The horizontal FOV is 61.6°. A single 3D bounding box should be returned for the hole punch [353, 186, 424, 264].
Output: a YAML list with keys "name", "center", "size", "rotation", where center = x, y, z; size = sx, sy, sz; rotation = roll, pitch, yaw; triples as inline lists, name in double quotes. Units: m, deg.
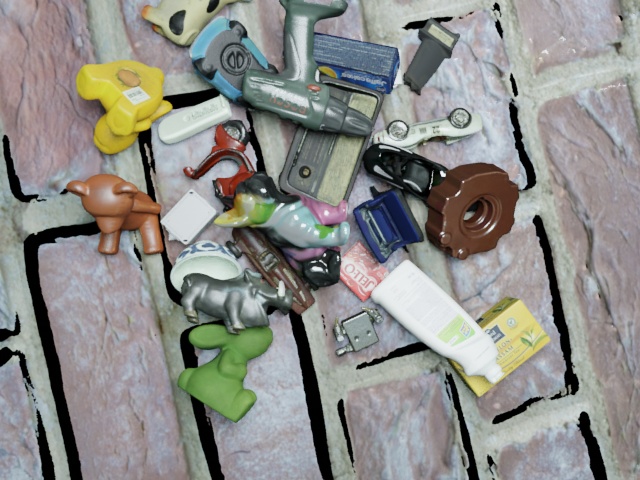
- name: "hole punch"
  center: [0.109, -0.023, 0.954]
  size: [0.092, 0.116, 0.142]
  rotation: [-32, 93, -9]

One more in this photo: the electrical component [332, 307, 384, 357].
- name: "electrical component"
  center: [0.069, 0.164, 0.986]
  size: [0.102, 0.045, 0.078]
  rotation: [-18, 89, -3]

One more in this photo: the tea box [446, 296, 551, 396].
- name: "tea box"
  center: [0.320, 0.193, 0.989]
  size: [0.169, 0.068, 0.098]
  rotation: [-39, 92, -2]

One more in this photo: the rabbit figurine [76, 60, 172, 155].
- name: "rabbit figurine"
  center: [-0.340, -0.224, 0.925]
  size: [0.122, 0.173, 0.162]
  rotation: [37, 43, -3]

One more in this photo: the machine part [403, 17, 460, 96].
- name: "machine part"
  center: [0.201, -0.341, 1.004]
  size: [0.084, 0.039, 0.139]
  rotation: [29, 86, -11]

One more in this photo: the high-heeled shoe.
- name: "high-heeled shoe"
  center: [0.192, -0.108, 0.946]
  size: [0.249, 0.145, 0.086]
  rotation: [17, 89, -1]

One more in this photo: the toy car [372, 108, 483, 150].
- name: "toy car"
  center: [0.194, -0.196, 0.982]
  size: [0.202, 0.073, 0.056]
  rotation: [-12, 89, -3]

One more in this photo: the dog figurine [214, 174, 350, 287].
- name: "dog figurine"
  center: [-0.064, -0.016, 0.903]
  size: [0.219, 0.108, 0.191]
  rotation: [9, 128, -2]

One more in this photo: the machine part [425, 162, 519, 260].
- name: "machine part"
  center: [0.271, -0.051, 0.953]
  size: [0.179, 0.056, 0.179]
  rotation: [-10, 119, -19]

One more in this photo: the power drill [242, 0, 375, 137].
- name: "power drill"
  center: [-0.007, -0.288, 0.893]
  size: [0.232, 0.086, 0.207]
  rotation: [9, 105, -4]

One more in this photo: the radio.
- name: "radio"
  center: [0.015, -0.172, 0.972]
  size: [0.131, 0.073, 0.229]
  rotation: [19, 87, -4]

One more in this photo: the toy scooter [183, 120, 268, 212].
- name: "toy scooter"
  center: [-0.165, -0.113, 0.962]
  size: [0.135, 0.075, 0.184]
  rotation: [-27, 88, -3]

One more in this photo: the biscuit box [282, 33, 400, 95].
- name: "biscuit box"
  center: [0.039, -0.318, 0.958]
  size: [0.203, 0.059, 0.063]
  rotation: [15, 80, 11]

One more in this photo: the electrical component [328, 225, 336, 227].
- name: "electrical component"
  center: [-0.002, -0.003, 0.996]
  size: [0.094, 0.021, 0.063]
  rotation: [-20, 91, -4]

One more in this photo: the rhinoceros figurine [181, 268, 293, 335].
- name: "rhinoceros figurine"
  center: [-0.142, 0.101, 0.913]
  size: [0.190, 0.073, 0.112]
  rotation: [8, 68, -5]

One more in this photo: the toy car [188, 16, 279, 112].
- name: "toy car"
  center: [-0.153, -0.307, 0.949]
  size: [0.161, 0.103, 0.109]
  rotation: [39, 88, -27]

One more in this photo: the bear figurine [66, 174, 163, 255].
- name: "bear figurine"
  center: [-0.334, -0.038, 0.891]
  size: [0.120, 0.196, 0.131]
  rotation: [0, 91, -6]

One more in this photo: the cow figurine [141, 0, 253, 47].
- name: "cow figurine"
  center: [-0.208, -0.432, 0.958]
  size: [0.127, 0.085, 0.195]
  rotation: [35, 85, 4]

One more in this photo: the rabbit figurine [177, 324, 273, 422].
- name: "rabbit figurine"
  center: [-0.160, 0.213, 0.957]
  size: [0.159, 0.121, 0.170]
  rotation: [32, 70, 4]

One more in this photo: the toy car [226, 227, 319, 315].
- name: "toy car"
  center: [-0.085, 0.047, 0.977]
  size: [0.089, 0.053, 0.202]
  rotation: [-38, 91, -6]
